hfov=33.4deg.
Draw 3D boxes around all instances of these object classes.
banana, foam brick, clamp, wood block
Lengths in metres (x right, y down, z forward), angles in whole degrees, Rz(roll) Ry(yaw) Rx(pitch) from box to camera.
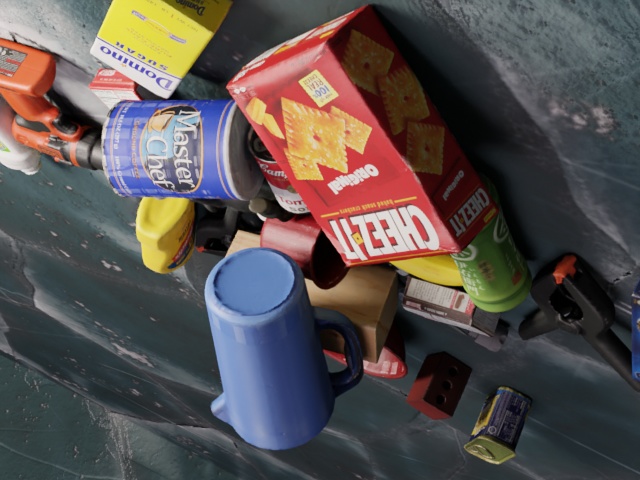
[{"bbox_3d":[0.099,0.005,1.183,0.198,0.037,0.070,25,137,0],"label":"banana"},{"bbox_3d":[0.165,0.204,1.485,0.053,0.078,0.051,32,159,-15],"label":"foam brick"},{"bbox_3d":[0.283,0.087,1.145,0.165,0.036,0.210,26,158,26],"label":"clamp"},{"bbox_3d":[-0.111,-0.014,1.365,0.172,0.039,0.120,-6,135,42],"label":"clamp"},{"bbox_3d":[-0.016,0.070,1.308,0.206,0.090,0.091,14,148,14],"label":"wood block"}]

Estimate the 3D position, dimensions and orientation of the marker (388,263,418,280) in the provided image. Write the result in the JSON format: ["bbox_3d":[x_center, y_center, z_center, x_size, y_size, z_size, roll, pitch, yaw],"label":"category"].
[{"bbox_3d":[0.082,0.018,1.245,0.020,0.020,0.121,-1,145,49],"label":"marker"}]

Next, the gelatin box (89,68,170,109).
[{"bbox_3d":[-0.198,-0.150,1.170,0.073,0.030,0.089,10,152,38],"label":"gelatin box"}]

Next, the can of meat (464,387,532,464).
[{"bbox_3d":[0.253,0.262,1.509,0.057,0.084,0.102,26,158,1],"label":"can of meat"}]

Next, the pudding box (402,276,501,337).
[{"bbox_3d":[0.153,0.079,1.240,0.090,0.039,0.113,15,176,24],"label":"pudding box"}]

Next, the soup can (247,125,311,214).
[{"bbox_3d":[-0.027,-0.080,1.086,0.069,0.068,0.102,16,156,24],"label":"soup can"}]

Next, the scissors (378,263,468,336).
[{"bbox_3d":[0.093,0.069,1.347,0.201,0.016,0.096,41,151,-29],"label":"scissors"}]

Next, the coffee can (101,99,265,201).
[{"bbox_3d":[-0.136,-0.093,1.090,0.140,0.102,0.102,2,150,18],"label":"coffee can"}]

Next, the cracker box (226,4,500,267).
[{"bbox_3d":[0.033,-0.081,0.937,0.164,0.072,0.213,-9,119,55],"label":"cracker box"}]

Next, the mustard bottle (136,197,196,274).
[{"bbox_3d":[-0.196,-0.008,1.390,0.058,0.096,0.192,23,158,5],"label":"mustard bottle"}]

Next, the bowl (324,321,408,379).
[{"bbox_3d":[0.056,0.129,1.470,0.162,0.055,0.162,22,157,10],"label":"bowl"}]

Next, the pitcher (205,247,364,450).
[{"bbox_3d":[-0.048,0.120,1.214,0.145,0.149,0.243,25,147,26],"label":"pitcher"}]

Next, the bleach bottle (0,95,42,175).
[{"bbox_3d":[-0.434,-0.162,1.361,0.103,0.068,0.250,16,158,24],"label":"bleach bottle"}]

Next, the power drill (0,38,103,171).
[{"bbox_3d":[-0.314,-0.150,1.260,0.185,0.057,0.187,18,156,21],"label":"power drill"}]

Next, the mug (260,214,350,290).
[{"bbox_3d":[-0.008,0.002,1.237,0.082,0.093,0.117,18,-168,33],"label":"mug"}]

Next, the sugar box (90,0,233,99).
[{"bbox_3d":[-0.153,-0.197,0.997,0.093,0.048,0.176,31,156,-12],"label":"sugar box"}]
